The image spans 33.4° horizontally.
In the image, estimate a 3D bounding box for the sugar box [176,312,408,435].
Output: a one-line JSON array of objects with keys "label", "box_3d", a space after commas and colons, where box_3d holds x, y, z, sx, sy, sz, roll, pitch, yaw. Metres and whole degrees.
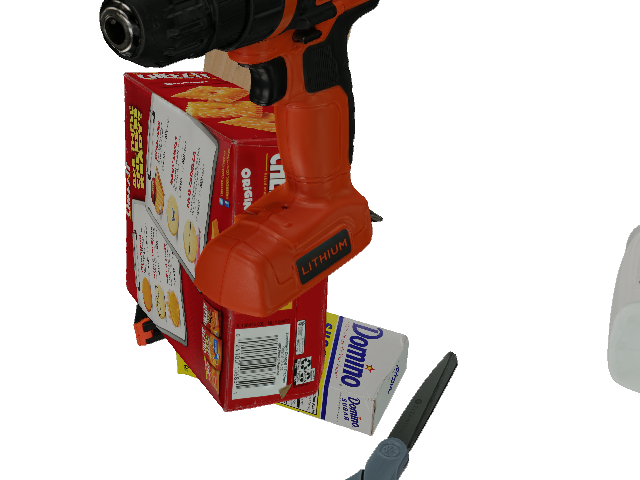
[{"label": "sugar box", "box_3d": [-0.023, 0.095, 0.890, 0.176, 0.048, 0.093, 13, 34, 17]}]

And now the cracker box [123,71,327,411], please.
[{"label": "cracker box", "box_3d": [-0.066, -0.012, 0.690, 0.072, 0.164, 0.214, -5, 20, -25]}]

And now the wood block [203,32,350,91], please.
[{"label": "wood block", "box_3d": [-0.039, -0.126, 0.857, 0.091, 0.090, 0.206, 23, -39, 6]}]

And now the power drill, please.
[{"label": "power drill", "box_3d": [-0.025, -0.060, 0.506, 0.057, 0.188, 0.184, 25, 39, 31]}]

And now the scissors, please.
[{"label": "scissors", "box_3d": [0.050, 0.135, 0.597, 0.096, 0.016, 0.201, 25, 46, 37]}]

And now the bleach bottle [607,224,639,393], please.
[{"label": "bleach bottle", "box_3d": [0.262, 0.033, 0.754, 0.103, 0.068, 0.250, 9, 21, 17]}]

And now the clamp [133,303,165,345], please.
[{"label": "clamp", "box_3d": [-0.146, 0.065, 1.224, 0.120, 0.039, 0.171, -1, 31, 26]}]
